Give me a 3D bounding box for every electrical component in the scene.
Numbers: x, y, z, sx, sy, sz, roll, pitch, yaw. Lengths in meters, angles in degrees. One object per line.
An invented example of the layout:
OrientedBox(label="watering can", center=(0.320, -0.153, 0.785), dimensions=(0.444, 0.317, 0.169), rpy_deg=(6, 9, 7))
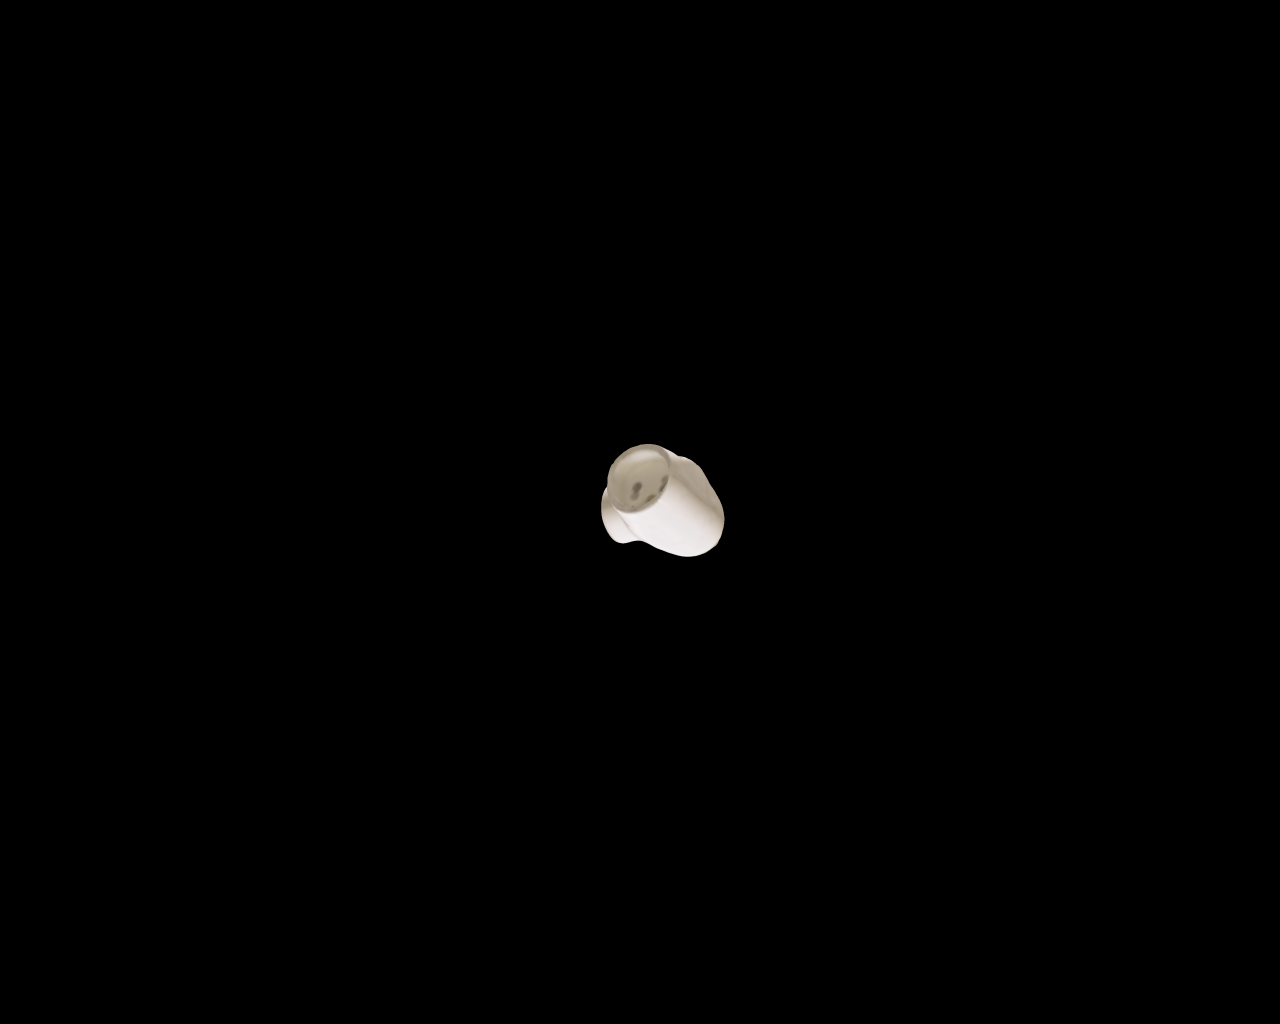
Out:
OrientedBox(label="electrical component", center=(0.001, -0.003, 0.650), dimensions=(0.079, 0.044, 0.077), rpy_deg=(-12, -27, 25))
